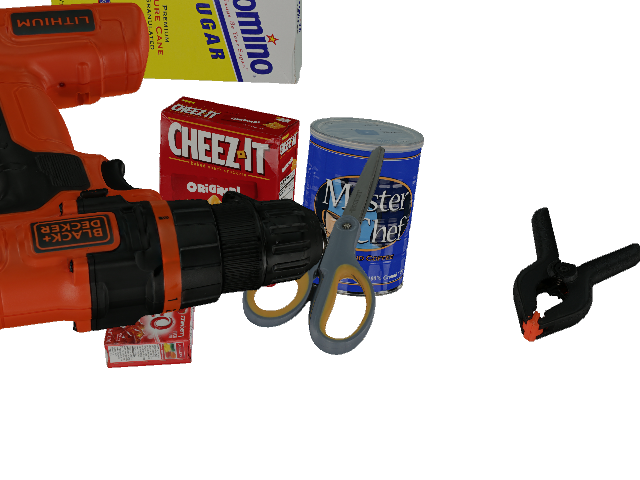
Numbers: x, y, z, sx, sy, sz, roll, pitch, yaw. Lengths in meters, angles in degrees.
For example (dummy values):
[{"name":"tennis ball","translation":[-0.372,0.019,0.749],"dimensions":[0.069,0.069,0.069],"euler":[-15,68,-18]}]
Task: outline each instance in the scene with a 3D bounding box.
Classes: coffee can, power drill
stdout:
[{"name":"coffee can","translation":[0.034,-0.033,0.973],"dimensions":[0.103,0.140,0.103],"euler":[6,18,-2]},{"name":"power drill","translation":[-0.105,-0.041,0.525],"dimensions":[0.184,0.188,0.057],"euler":[-7,-42,-18]}]

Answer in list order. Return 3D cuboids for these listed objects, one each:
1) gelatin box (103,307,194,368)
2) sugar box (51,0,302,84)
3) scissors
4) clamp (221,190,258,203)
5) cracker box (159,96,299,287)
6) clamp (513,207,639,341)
[{"name":"gelatin box","translation":[-0.150,0.074,0.945],"dimensions":[0.073,0.030,0.089],"euler":[-3,31,-3]},{"name":"sugar box","translation":[-0.102,-0.164,0.770],"dimensions":[0.176,0.093,0.048],"euler":[3,35,6]},{"name":"scissors","translation":[-0.001,-0.002,0.741],"dimensions":[0.096,0.016,0.201],"euler":[1,44,1]},{"name":"clamp","translation":[-0.012,0.003,1.173],"dimensions":[0.210,0.036,0.164],"euler":[16,19,-6]},{"name":"cracker box","translation":[-0.120,-0.059,1.355],"dimensions":[0.164,0.214,0.072],"euler":[13,29,15]},{"name":"clamp","translation":[0.242,0.032,1.104],"dimensions":[0.120,0.039,0.171],"euler":[27,50,30]}]
